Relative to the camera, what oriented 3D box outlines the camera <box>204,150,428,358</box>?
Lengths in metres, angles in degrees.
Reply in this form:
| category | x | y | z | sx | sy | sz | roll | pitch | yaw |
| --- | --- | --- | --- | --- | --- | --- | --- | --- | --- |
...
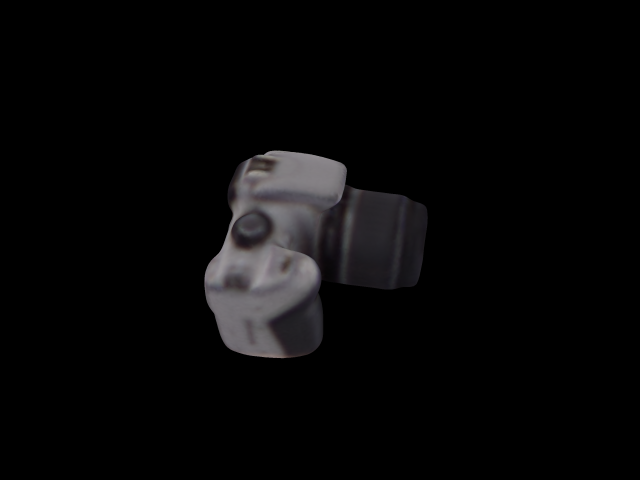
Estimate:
| category | x | y | z | sx | sy | sz | roll | pitch | yaw |
| --- | --- | --- | --- | --- | --- | --- | --- | --- | --- |
| camera | 0.004 | 0.001 | 0.400 | 0.136 | 0.101 | 0.143 | 7 | 50 | 6 |
